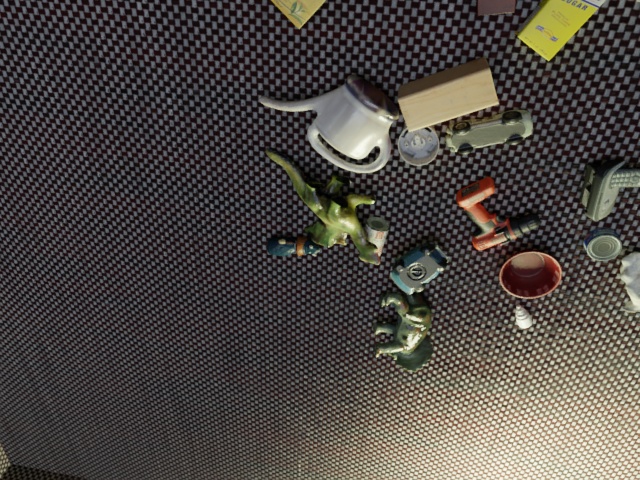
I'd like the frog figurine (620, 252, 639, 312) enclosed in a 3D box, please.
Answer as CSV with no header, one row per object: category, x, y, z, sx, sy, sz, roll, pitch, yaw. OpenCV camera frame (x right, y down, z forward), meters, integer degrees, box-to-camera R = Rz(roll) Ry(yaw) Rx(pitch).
frog figurine,0.852,0.106,1.341,0.138,0.124,0.157,-18,113,-16

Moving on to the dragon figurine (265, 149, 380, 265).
dragon figurine,0.004,-0.071,1.406,0.413,0.124,0.237,33,136,16

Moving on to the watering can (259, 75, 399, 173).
watering can,0.040,-0.304,1.248,0.346,0.106,0.220,34,122,-11
